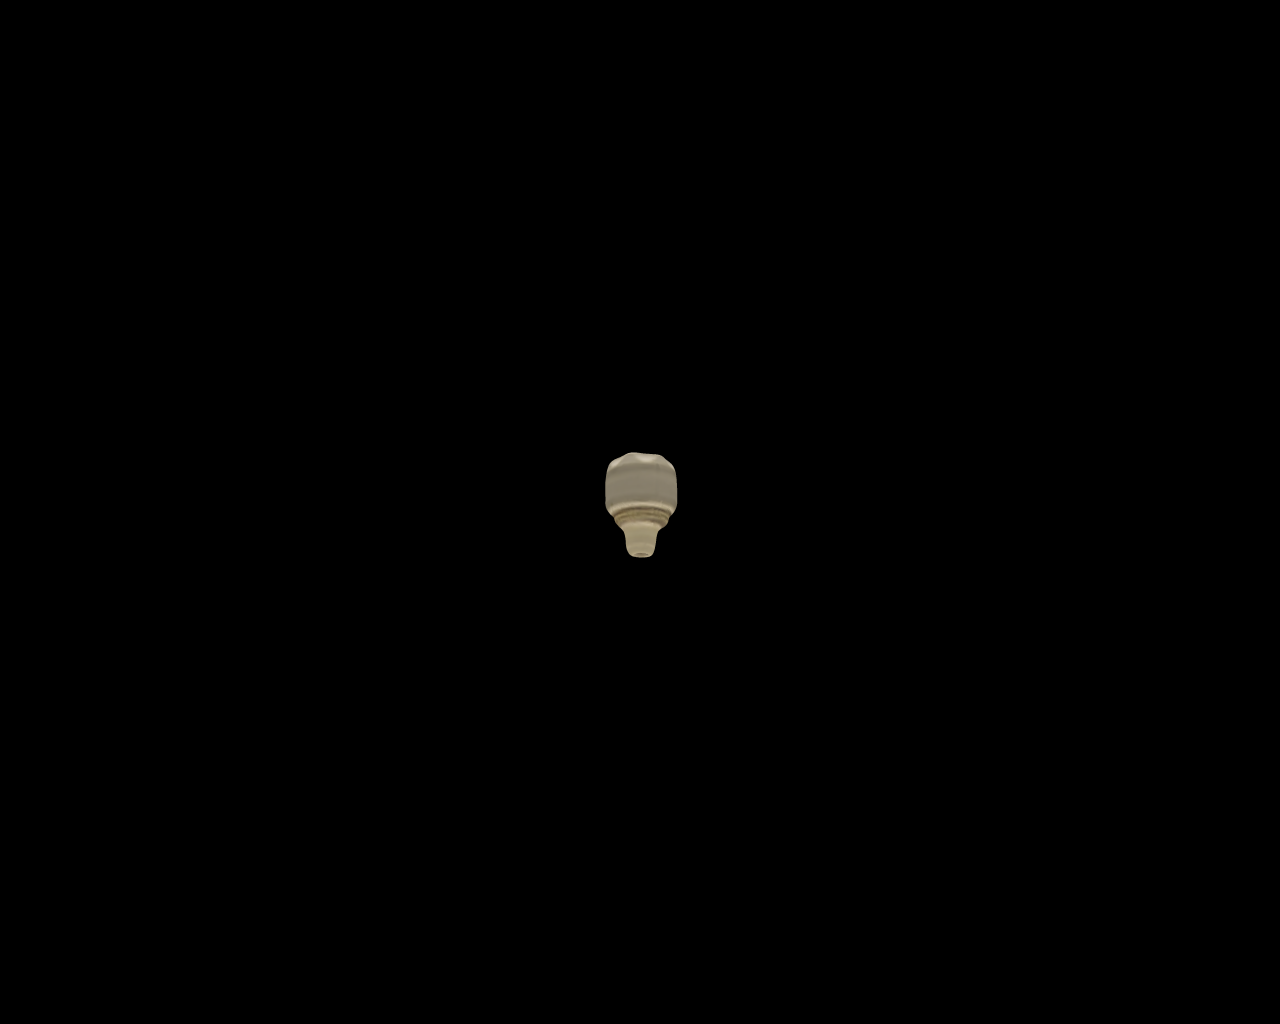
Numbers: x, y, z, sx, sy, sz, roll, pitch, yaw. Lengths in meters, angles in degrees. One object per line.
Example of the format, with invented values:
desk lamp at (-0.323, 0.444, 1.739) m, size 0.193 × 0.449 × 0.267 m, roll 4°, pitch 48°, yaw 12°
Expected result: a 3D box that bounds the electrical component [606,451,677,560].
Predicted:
electrical component at (0.001, -0.003, 0.650) m, size 0.043 × 0.062 × 0.043 m, roll 0°, pitch -18°, yaw 0°
